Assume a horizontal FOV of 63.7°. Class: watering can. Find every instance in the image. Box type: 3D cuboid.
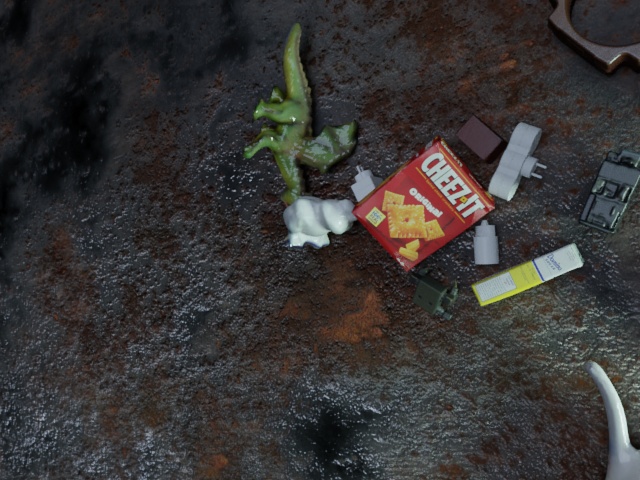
[{"bbox_3d":[0.505,0.370,0.788,0.352,0.104,0.222,42,109,24],"label":"watering can"}]

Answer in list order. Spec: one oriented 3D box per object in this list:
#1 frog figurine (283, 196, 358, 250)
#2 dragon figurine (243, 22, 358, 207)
[{"bbox_3d":[0.003,-0.054,1.082,0.156,0.137,0.125,-45,38,42],"label":"frog figurine"},{"bbox_3d":[-0.027,-0.258,1.154,0.243,0.123,0.406,22,102,12],"label":"dragon figurine"}]
